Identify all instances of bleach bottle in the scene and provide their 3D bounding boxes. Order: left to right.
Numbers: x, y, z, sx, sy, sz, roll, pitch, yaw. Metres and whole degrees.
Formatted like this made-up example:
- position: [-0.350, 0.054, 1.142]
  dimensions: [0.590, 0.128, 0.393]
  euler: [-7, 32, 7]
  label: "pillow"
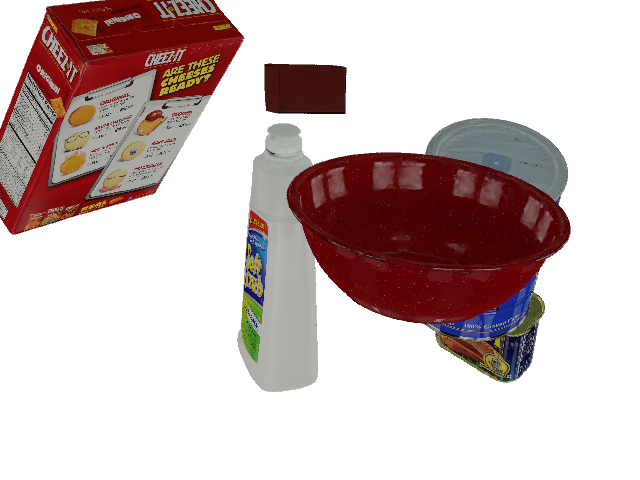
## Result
- position: [-0.037, 0.011, 0.967]
  dimensions: [0.068, 0.251, 0.103]
  euler: [-8, 32, -16]
  label: "bleach bottle"

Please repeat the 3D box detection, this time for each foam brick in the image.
- position: [-0.016, -0.162, 1.145]
  dimensions: [0.078, 0.051, 0.053]
  euler: [-2, 12, -19]
  label: "foam brick"

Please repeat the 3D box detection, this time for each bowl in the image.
- position: [0.059, 0.003, 0.617]
  dimensions: [0.162, 0.055, 0.162]
  euler: [5, 25, -2]
  label: "bowl"

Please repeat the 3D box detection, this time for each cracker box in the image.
- position: [-0.184, -0.111, 0.918]
  dimensions: [0.163, 0.072, 0.214]
  euler: [-21, -24, -44]
  label: "cracker box"

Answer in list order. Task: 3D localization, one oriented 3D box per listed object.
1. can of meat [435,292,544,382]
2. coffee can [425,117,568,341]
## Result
- position: [0.158, 0.078, 1.017]
  dimensions: [0.102, 0.084, 0.057]
  euler: [32, 57, 28]
  label: "can of meat"
- position: [0.122, -0.007, 0.812]
  dimensions: [0.103, 0.140, 0.103]
  euler: [2, 44, -2]
  label: "coffee can"
